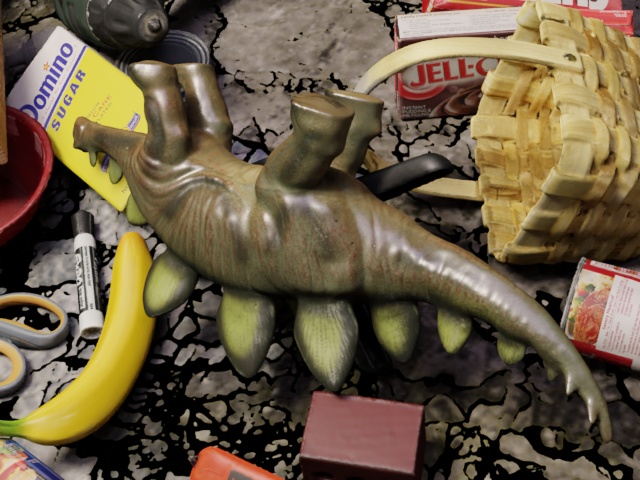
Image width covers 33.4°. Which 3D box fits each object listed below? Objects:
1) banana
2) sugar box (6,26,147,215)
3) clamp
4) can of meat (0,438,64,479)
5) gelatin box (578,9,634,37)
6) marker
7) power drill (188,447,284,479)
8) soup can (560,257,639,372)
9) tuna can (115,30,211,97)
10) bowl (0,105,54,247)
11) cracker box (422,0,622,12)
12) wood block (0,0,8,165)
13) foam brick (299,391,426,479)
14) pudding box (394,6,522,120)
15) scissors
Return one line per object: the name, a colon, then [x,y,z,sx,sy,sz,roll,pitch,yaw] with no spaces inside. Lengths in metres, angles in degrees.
banana: [-0.157,0.079,0.772,0.037,0.069,0.197,-23,29,42]
sugar box: [-0.185,-0.100,0.900,0.176,0.048,0.093,36,92,27]
clamp: [-0.005,0.001,0.801,0.210,0.036,0.164,15,97,37]
can of meat: [-0.205,0.191,0.696,0.084,0.057,0.102,28,61,28]
gelatin box: [0.216,-0.151,0.882,0.073,0.089,0.030,4,54,10]
marker: [-0.184,0.024,0.842,0.020,0.020,0.121,-13,53,-3]
power drill: [-0.053,0.230,0.621,0.185,0.057,0.187,21,72,25]
soup can: [0.222,0.057,0.738,0.102,0.068,0.068,15,56,17]
tuna can: [-0.138,-0.147,0.957,0.086,0.034,0.086,-3,53,4]
bowl: [-0.292,-0.038,0.879,0.162,0.055,0.162,-3,53,4]
cracker box: [0.176,-0.269,0.947,0.164,0.072,0.213,4,66,-1]
wood block: [-0.315,-0.160,0.878,0.090,0.091,0.206,-12,54,-4]
foam brick: [0.029,0.139,0.709,0.078,0.053,0.051,6,54,12]
pudding box: [0.119,-0.148,0.891,0.113,0.090,0.039,-6,52,2]
scissors: [-0.292,0.070,0.823,0.202,0.016,0.096,5,54,11]
